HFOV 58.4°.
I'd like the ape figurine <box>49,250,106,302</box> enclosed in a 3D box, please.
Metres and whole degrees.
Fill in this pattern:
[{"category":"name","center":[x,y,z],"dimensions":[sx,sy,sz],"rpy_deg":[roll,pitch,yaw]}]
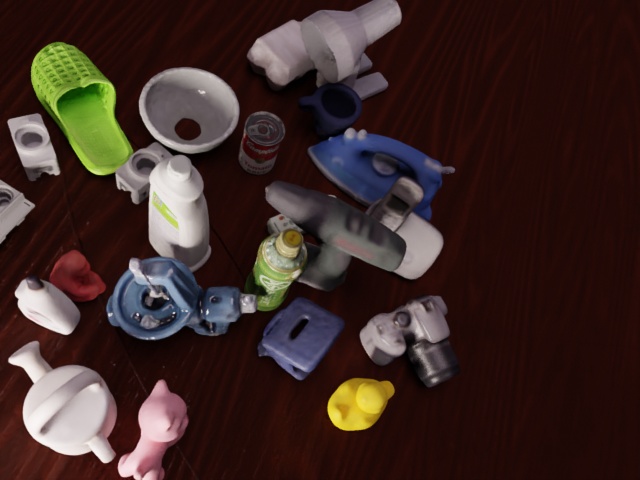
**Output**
[{"category":"ape figurine","center":[-0.356,0.047,0.833],"dimensions":[0.076,0.092,0.078],"rpy_deg":[-5,68,-18]}]

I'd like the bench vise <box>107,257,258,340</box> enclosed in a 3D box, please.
[{"category":"bench vise","center":[-0.193,0.066,0.800],"dimensions":[0.208,0.219,0.121],"rpy_deg":[-13,71,-21]}]

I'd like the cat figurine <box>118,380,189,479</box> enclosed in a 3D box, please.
[{"category":"cat figurine","center":[-0.218,0.259,0.764],"dimensions":[0.067,0.117,0.128],"rpy_deg":[22,62,-5]}]

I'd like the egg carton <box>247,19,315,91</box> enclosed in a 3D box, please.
[{"category":"egg carton","center":[-0.062,-0.361,1.115],"dimensions":[0.107,0.069,0.150],"rpy_deg":[46,63,7]}]

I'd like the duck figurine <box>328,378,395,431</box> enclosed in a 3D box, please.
[{"category":"duck figurine","center":[0.067,0.245,0.871],"dimensions":[0.105,0.086,0.077],"rpy_deg":[-20,73,-23]}]

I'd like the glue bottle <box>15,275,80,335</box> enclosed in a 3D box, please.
[{"category":"glue bottle","center":[-0.371,0.080,0.768],"dimensions":[0.078,0.173,0.037],"rpy_deg":[22,62,-5]}]

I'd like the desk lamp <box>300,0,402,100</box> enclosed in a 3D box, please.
[{"category":"desk lamp","center":[0.056,-0.350,1.063],"dimensions":[0.204,0.213,0.118],"rpy_deg":[-30,77,-25]}]

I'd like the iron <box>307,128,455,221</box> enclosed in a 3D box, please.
[{"category":"iron","center":[0.109,-0.139,1.024],"dimensions":[0.258,0.141,0.119],"rpy_deg":[24,62,-4]}]

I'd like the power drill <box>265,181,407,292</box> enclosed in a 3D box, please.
[{"category":"power drill","center":[0.008,0.003,0.893],"dimensions":[0.230,0.208,0.075],"rpy_deg":[19,63,-7]}]

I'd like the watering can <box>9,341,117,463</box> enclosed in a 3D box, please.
[{"category":"watering can","center":[-0.319,0.205,0.715],"dimensions":[0.173,0.194,0.101],"rpy_deg":[28,62,-3]}]

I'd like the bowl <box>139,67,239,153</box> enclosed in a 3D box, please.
[{"category":"bowl","center":[-0.227,-0.213,0.998],"dimensions":[0.168,0.074,0.167],"rpy_deg":[6,65,-13]}]

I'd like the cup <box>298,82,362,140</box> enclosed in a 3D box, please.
[{"category":"cup","center":[0.010,-0.230,1.063],"dimensions":[0.118,0.095,0.091],"rpy_deg":[1,66,-16]}]

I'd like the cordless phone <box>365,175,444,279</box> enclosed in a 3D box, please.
[{"category":"cordless phone","center":[0.149,-0.023,0.959],"dimensions":[0.147,0.185,0.094],"rpy_deg":[30,62,-1]}]

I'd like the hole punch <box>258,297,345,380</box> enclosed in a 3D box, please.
[{"category":"hole punch","center":[-0.030,0.148,0.883],"dimensions":[0.101,0.091,0.109],"rpy_deg":[38,62,3]}]

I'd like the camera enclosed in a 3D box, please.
[{"category":"camera","center":[0.160,0.168,0.924],"dimensions":[0.143,0.100,0.136],"rpy_deg":[-19,73,-23]}]
